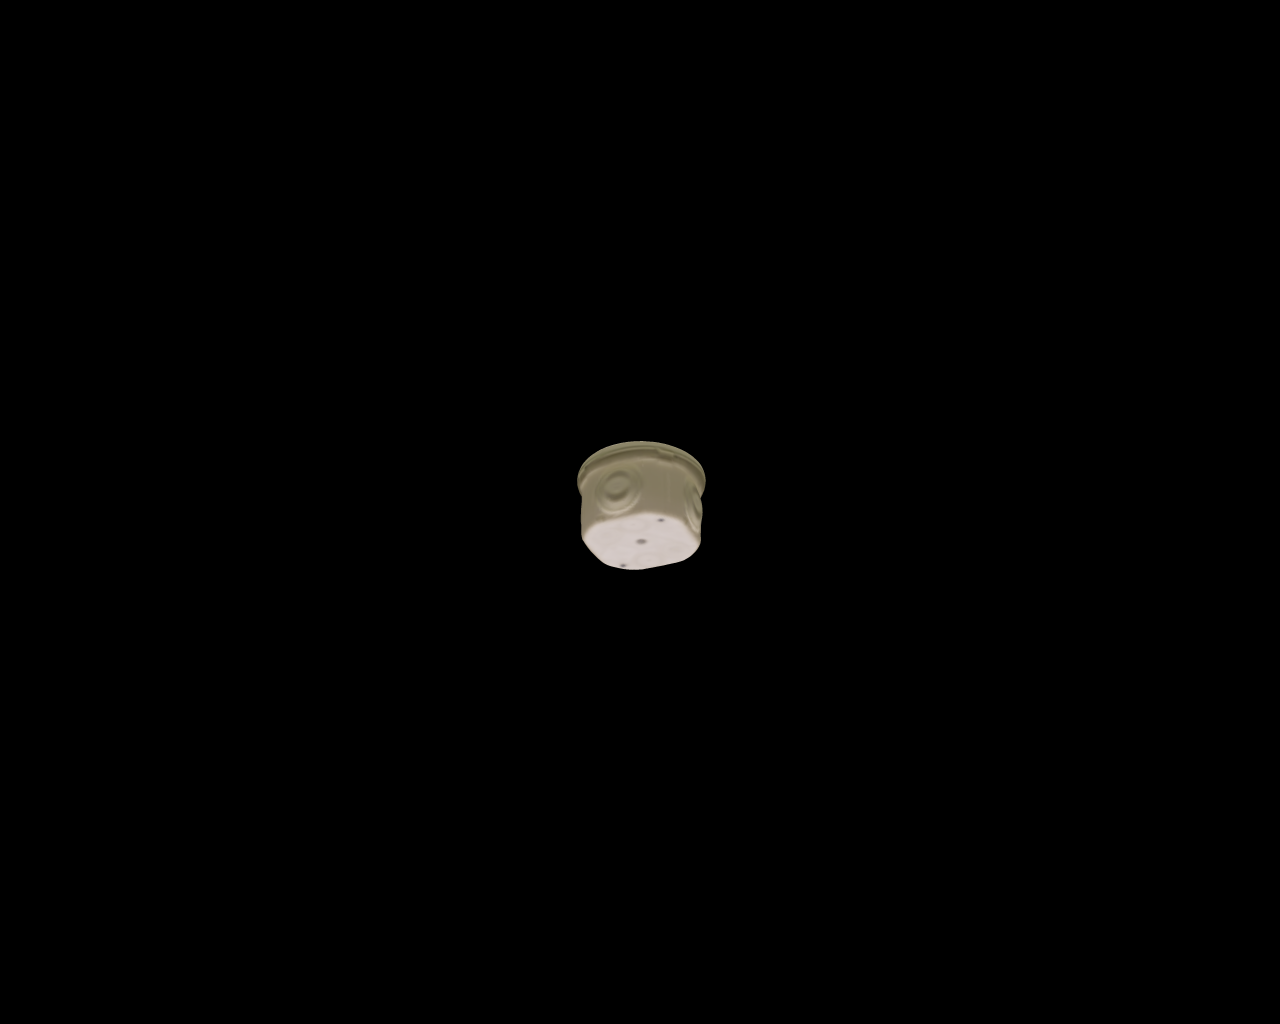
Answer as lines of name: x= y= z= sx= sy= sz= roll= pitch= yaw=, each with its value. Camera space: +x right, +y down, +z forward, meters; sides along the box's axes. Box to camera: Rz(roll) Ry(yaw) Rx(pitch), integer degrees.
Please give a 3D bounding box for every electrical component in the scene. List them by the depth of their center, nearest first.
electrical component: x=0.001 y=-0.003 z=0.650 sx=0.080 sy=0.051 sz=0.080 roll=0 pitch=-31 yaw=0
